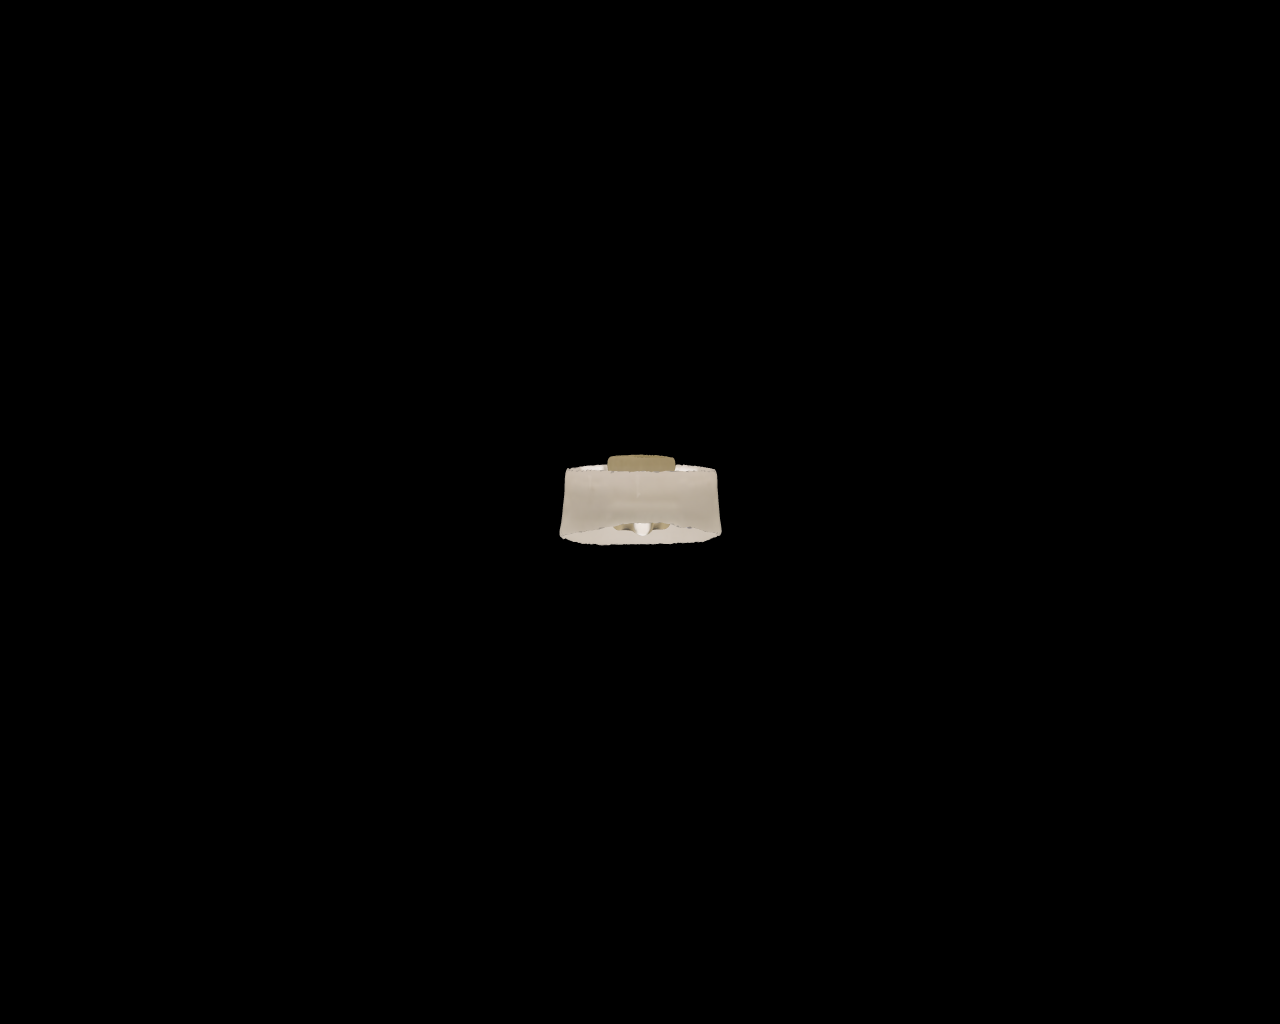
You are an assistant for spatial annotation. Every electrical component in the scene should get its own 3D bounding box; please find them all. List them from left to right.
[{"bbox_3d":[0.001,-0.003,0.650,0.099,0.064,0.099,0,5,0],"label":"electrical component"}]
